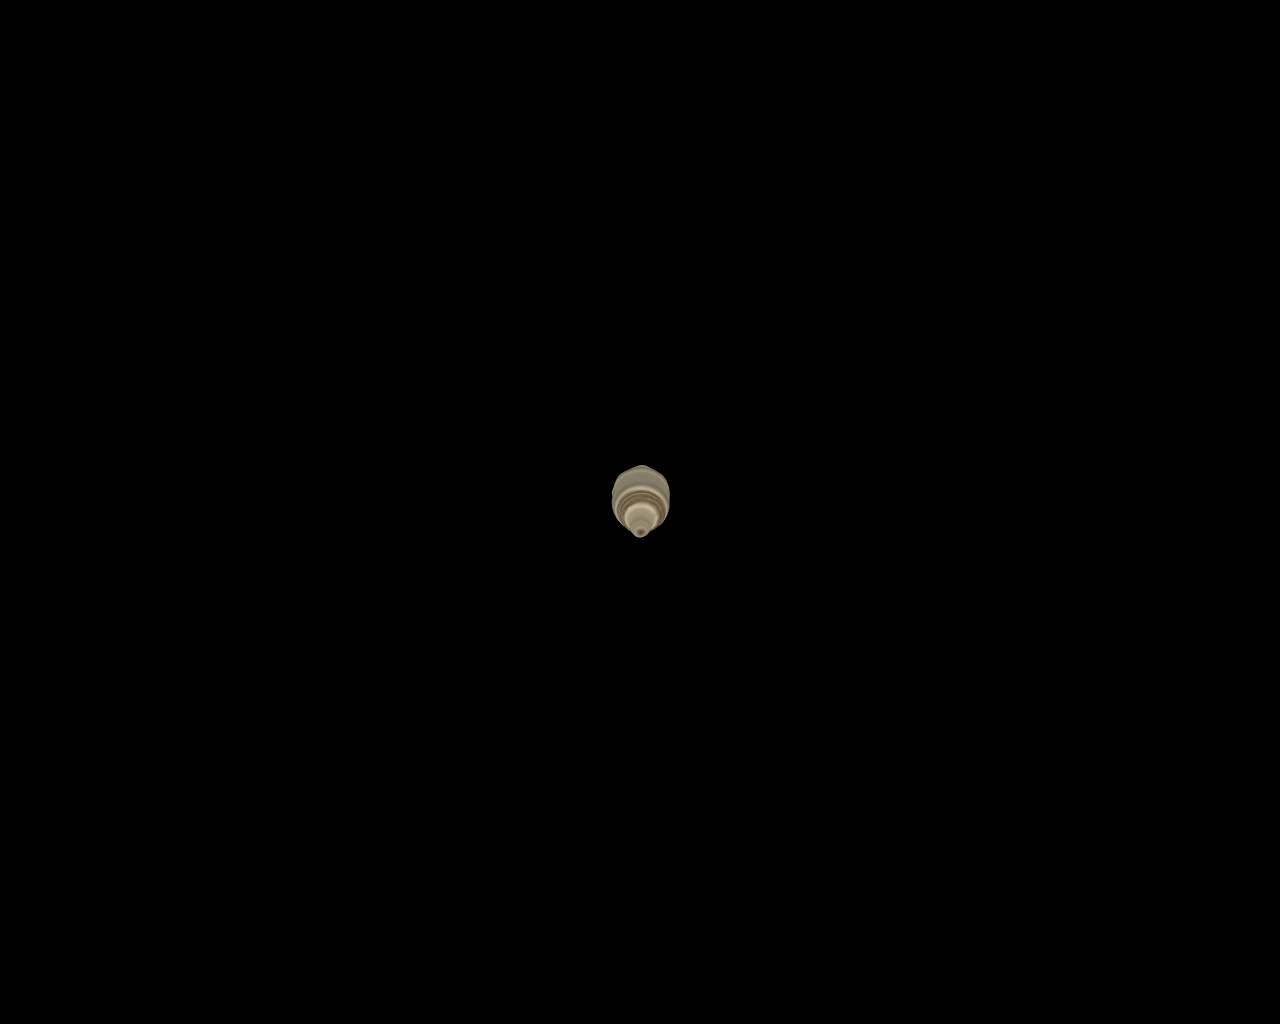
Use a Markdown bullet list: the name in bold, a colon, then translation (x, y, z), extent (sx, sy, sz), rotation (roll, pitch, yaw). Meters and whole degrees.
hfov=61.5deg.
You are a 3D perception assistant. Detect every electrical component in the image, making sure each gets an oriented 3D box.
- **electrical component**: translation (0.001, -0.003, 0.650), extent (0.035, 0.035, 0.061), rotation (0, 29, 0)
